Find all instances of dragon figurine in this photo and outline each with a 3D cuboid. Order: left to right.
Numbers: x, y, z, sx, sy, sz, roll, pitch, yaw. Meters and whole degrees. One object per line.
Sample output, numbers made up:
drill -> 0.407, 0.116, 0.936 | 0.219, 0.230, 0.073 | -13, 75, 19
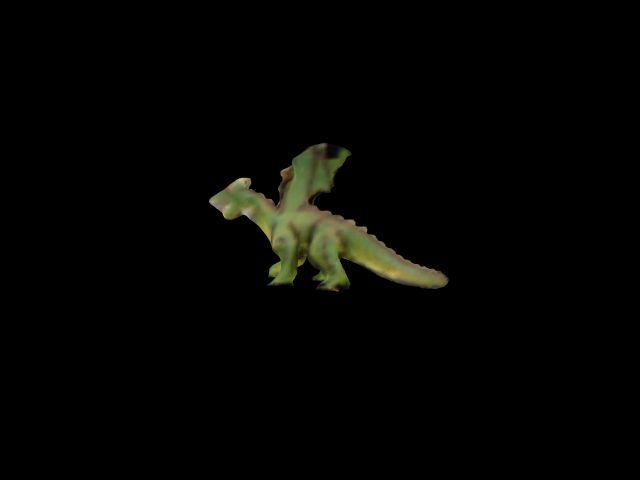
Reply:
dragon figurine -> 0.003, -0.043, 0.850 | 0.410, 0.243, 0.122 | 0, -3, 20
